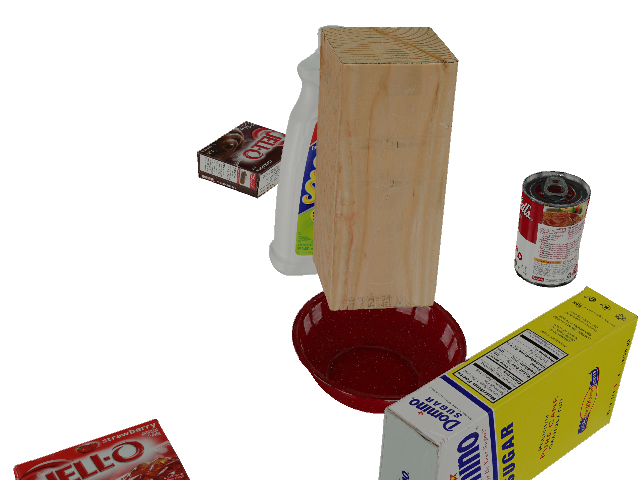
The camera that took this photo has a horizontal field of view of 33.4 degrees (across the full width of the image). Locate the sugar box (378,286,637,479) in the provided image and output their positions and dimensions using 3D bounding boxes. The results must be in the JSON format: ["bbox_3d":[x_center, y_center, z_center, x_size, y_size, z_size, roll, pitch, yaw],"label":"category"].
[{"bbox_3d":[0.111,0.103,0.626,0.175,0.093,0.048,-28,44,-35],"label":"sugar box"}]

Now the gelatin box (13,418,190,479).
[{"bbox_3d":[-0.122,0.143,0.604,0.089,0.030,0.073,-15,28,-20],"label":"gelatin box"}]

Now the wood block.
[{"bbox_3d":[0.047,-0.056,0.846,0.090,0.206,0.091,-2,28,-9],"label":"wood block"}]

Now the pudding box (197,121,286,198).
[{"bbox_3d":[-0.083,-0.100,1.297,0.090,0.039,0.113,19,36,23],"label":"pudding box"}]

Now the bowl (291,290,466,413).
[{"bbox_3d":[0.052,0.109,0.996,0.162,0.055,0.162,3,37,-3],"label":"bowl"}]

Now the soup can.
[{"bbox_3d":[0.238,-0.011,1.102,0.068,0.102,0.068,0,34,0],"label":"soup can"}]

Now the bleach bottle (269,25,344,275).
[{"bbox_3d":[0.001,-0.090,1.077,0.102,0.251,0.068,-5,28,-13],"label":"bleach bottle"}]
